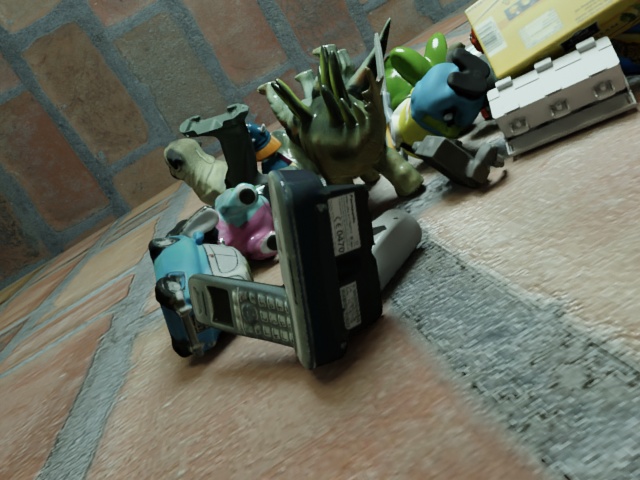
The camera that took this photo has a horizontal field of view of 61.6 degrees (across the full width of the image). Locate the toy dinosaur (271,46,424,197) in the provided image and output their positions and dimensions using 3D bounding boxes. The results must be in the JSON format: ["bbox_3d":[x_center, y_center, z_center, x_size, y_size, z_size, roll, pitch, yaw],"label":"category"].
[{"bbox_3d":[0.025,-0.121,0.639,0.105,0.198,0.472,-36,16,-5],"label":"toy dinosaur"}]

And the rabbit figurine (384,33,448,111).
[{"bbox_3d":[0.165,-0.217,0.791,0.121,0.158,0.170,-25,31,-12],"label":"rabbit figurine"}]

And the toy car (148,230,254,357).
[{"bbox_3d":[-0.124,0.050,0.586,0.103,0.109,0.162,-18,23,-14],"label":"toy car"}]

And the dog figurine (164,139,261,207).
[{"bbox_3d":[-0.179,-0.128,1.013,0.121,0.190,0.172,-10,25,50],"label":"dog figurine"}]

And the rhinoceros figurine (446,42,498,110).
[{"bbox_3d":[0.239,-0.202,0.643,0.190,0.112,0.073,-6,-12,38],"label":"rhinoceros figurine"}]

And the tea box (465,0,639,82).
[{"bbox_3d":[0.251,-0.241,0.553,0.170,0.098,0.068,-28,-20,31],"label":"tea box"}]

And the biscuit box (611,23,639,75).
[{"bbox_3d":[0.375,-0.210,0.524,0.063,0.059,0.203,-33,17,-9],"label":"biscuit box"}]

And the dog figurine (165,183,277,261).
[{"bbox_3d":[-0.130,-0.014,0.767,0.191,0.108,0.219,-36,13,-5],"label":"dog figurine"}]

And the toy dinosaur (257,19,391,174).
[{"bbox_3d":[0.010,-0.221,0.947,0.131,0.192,0.405,-26,10,-27],"label":"toy dinosaur"}]

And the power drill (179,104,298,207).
[{"bbox_3d":[-0.154,-0.106,0.888,0.232,0.207,0.086,-17,25,7],"label":"power drill"}]

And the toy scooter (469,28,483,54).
[{"bbox_3d":[0.280,-0.322,0.758,0.184,0.075,0.135,-36,19,2],"label":"toy scooter"}]

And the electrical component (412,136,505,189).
[{"bbox_3d":[0.146,-0.087,0.567,0.045,0.078,0.102,-55,10,5],"label":"electrical component"}]

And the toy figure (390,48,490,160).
[{"bbox_3d":[0.143,-0.152,0.647,0.082,0.089,0.180,-47,3,-19],"label":"toy figure"}]

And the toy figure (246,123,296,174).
[{"bbox_3d":[-0.087,-0.141,0.951,0.064,0.154,0.058,-34,20,-4],"label":"toy figure"}]

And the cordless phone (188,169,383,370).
[{"bbox_3d":[-0.050,0.017,0.440,0.184,0.146,0.089,2,16,40],"label":"cordless phone"}]
